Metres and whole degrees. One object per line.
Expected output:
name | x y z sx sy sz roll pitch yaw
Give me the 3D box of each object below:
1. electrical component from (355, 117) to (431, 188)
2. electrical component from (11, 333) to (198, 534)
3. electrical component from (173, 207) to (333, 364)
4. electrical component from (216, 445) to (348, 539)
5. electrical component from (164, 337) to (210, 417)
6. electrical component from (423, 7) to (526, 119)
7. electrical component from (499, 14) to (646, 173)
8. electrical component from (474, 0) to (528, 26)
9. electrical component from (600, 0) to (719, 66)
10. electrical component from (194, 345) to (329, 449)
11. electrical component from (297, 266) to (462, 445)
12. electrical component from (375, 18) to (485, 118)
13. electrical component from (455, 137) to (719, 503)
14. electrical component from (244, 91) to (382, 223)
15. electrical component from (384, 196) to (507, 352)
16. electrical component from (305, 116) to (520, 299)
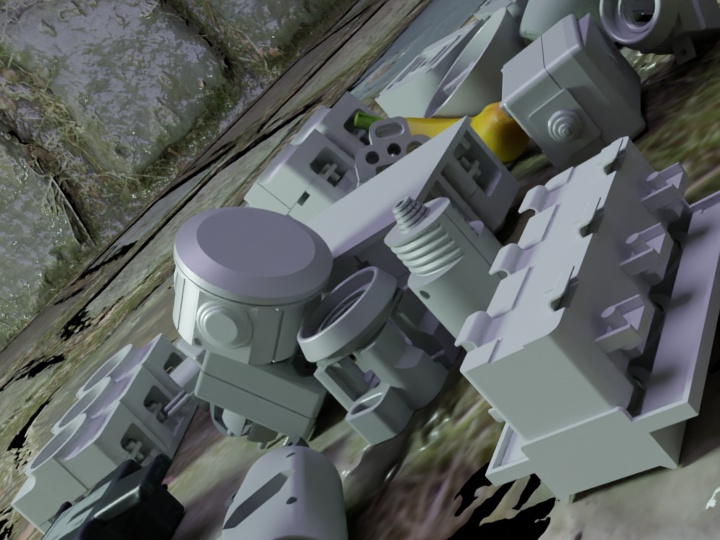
electrical component | 0.026 -0.056 0.720 0.058 0.078 0.057 -13 -9 -2
electrical component | -0.176 0.117 0.767 0.089 0.061 0.150 -37 15 20
electrical component | -0.057 0.006 0.555 0.080 0.080 0.051 -64 -10 -56
electrical component | -0.040 0.117 0.431 0.079 0.043 0.077 -40 14 7
electrical component | -0.105 0.072 0.739 0.075 0.047 0.083 -45 14 -11
electrical component | 0.090 -0.139 0.804 0.099 0.064 0.099 -39 14 12
electrical component | 0.120 -0.097 0.600 0.061 0.061 0.096 -37 15 22
electrical component | 0.150 -0.213 0.878 0.078 0.057 0.113 -42 14 1
electrical component | 0.170 -0.149 0.609 0.055 0.066 0.048 -11 -8 -38
electrical component | -0.053 0.068 0.590 0.047 0.066 0.076 -63 -4 -56
electrical component | 0.007 0.036 0.519 0.058 0.057 0.078 -30 19 41
electrical component | 0.074 -0.157 0.914 0.078 0.057 0.113 -47 15 -20
electrical component | 0.083 0.011 0.375 0.079 0.063 0.121 -31 18 40
electrical component | -0.056 -0.048 0.854 0.186 0.060 0.105 -47 6 48
electrical component | 0.044 0.000 0.477 0.043 0.081 0.043 -39 14 12
electrical component | 0.000 0.000 0.640 0.186 0.060 0.105 -31 18 39
